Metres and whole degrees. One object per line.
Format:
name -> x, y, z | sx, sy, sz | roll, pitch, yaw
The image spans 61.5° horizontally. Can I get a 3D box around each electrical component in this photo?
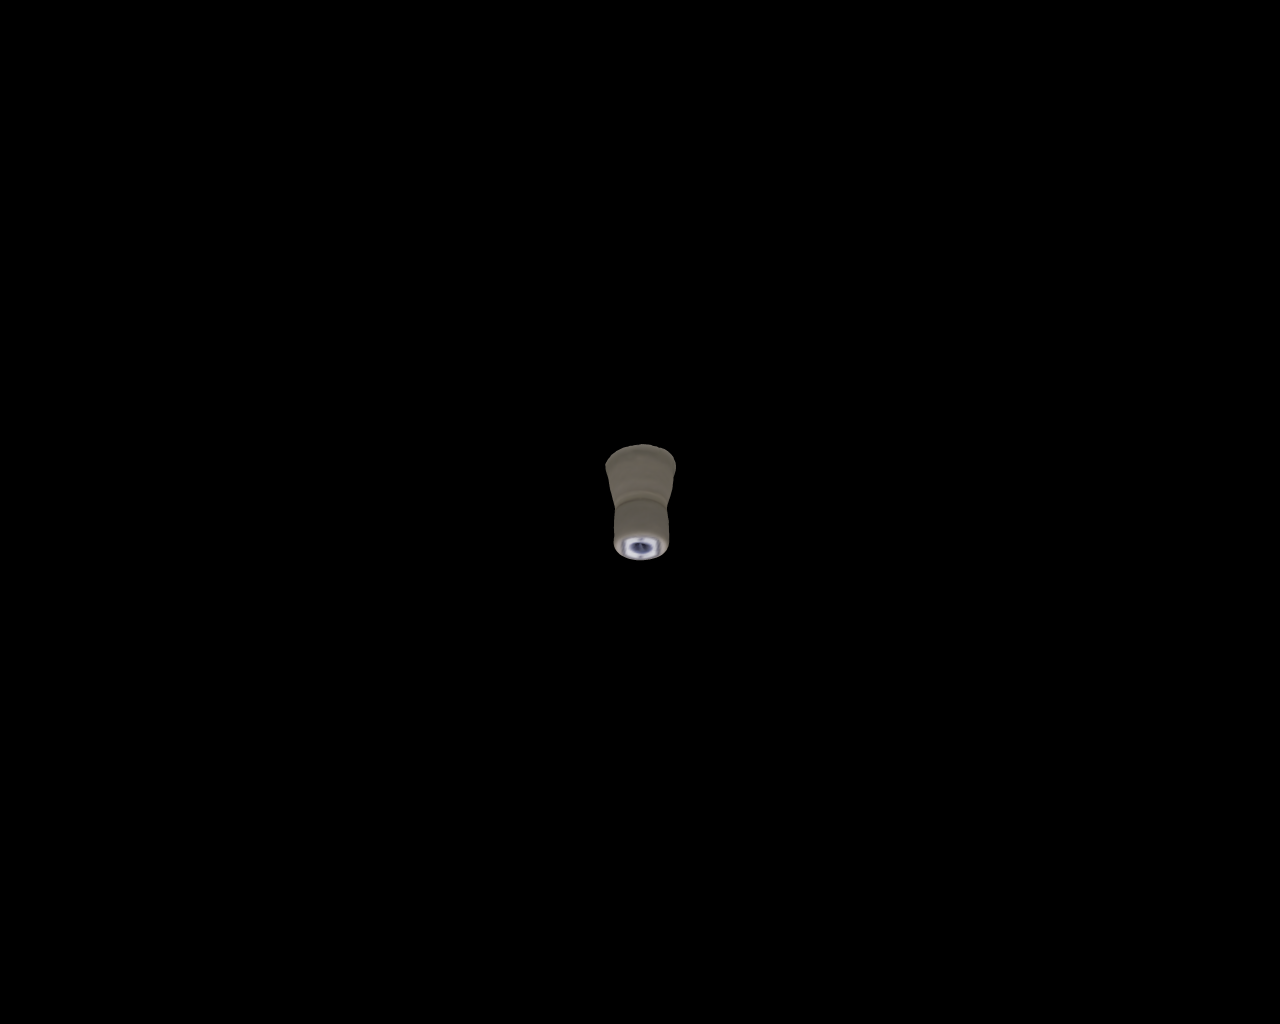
electrical component -> 0.001, -0.003, 0.650 | 0.044, 0.065, 0.044 | 0, -34, 0
